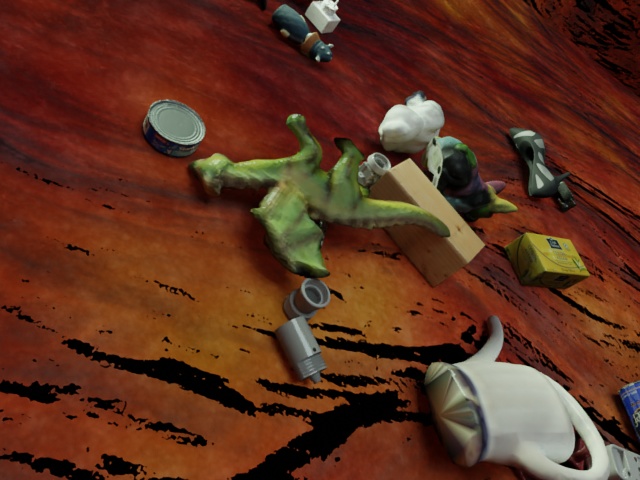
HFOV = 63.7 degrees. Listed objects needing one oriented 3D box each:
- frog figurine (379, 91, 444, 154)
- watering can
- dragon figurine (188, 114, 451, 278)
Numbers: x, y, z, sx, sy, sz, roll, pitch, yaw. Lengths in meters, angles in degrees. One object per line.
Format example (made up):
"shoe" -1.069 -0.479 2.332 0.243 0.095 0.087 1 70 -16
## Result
"frog figurine" 0.185 -0.225 1.041 0.137 0.121 0.162 -20 20 16
"watering can" 0.255 0.217 0.755 0.224 0.102 0.354 6 25 -14
"dragon figurine" 0.002 -0.038 0.765 0.410 0.248 0.119 28 -39 -1
